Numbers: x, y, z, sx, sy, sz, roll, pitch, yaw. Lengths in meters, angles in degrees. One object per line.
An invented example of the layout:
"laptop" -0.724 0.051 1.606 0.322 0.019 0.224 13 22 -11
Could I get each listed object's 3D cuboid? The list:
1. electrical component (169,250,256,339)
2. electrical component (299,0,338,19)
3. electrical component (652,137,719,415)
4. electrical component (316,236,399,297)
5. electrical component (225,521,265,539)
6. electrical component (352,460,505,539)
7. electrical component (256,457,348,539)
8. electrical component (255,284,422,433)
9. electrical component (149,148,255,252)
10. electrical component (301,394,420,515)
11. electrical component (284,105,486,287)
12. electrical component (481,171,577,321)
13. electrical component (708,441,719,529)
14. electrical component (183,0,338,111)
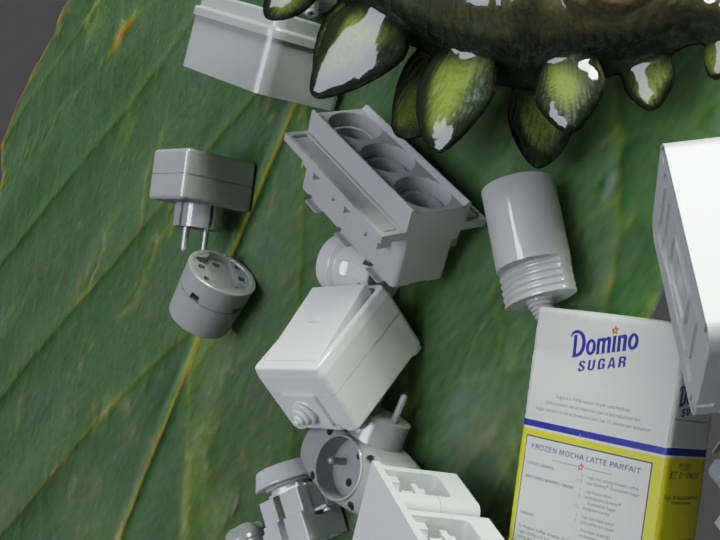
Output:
"electrical component" -0.115 0.020 0.827 0.055 0.055 0.047 53 124 38
"electrical component" -0.044 -0.223 0.802 0.043 0.043 0.081 -33 60 38
"electrical component" 0.173 0.001 0.486 0.057 0.078 0.113 -6 56 7
"electrical component" 0.000 0.000 0.721 0.046 0.040 0.040 19 96 40
"electrical component" -0.072 0.211 0.761 0.035 0.035 0.061 -48 54 29
"electrical component" 0.027 0.217 0.600 0.105 0.060 0.186 -132 54 -70
"electrical component" -0.043 0.160 0.732 0.066 0.048 0.055 -33 67 38
"electrical component" -0.019 0.057 0.679 0.062 0.061 0.096 -5 36 46
"electrical component" -0.125 -0.051 0.841 0.047 0.066 0.076 4 86 47
"electrical component" 0.008 0.111 0.688 0.077 0.044 0.079 28 99 45
"electrical component" 0.012 -0.048 0.693 0.121 0.079 0.063 49 137 40
"electrical component" 0.098 -0.011 0.616 0.043 0.043 0.081 -25 66 41
"electrical component" 0.194 0.099 0.478 0.042 0.081 0.063 -61 24 19
"electrical component" -0.068 -0.162 0.793 0.113 0.078 0.057 28 106 45
